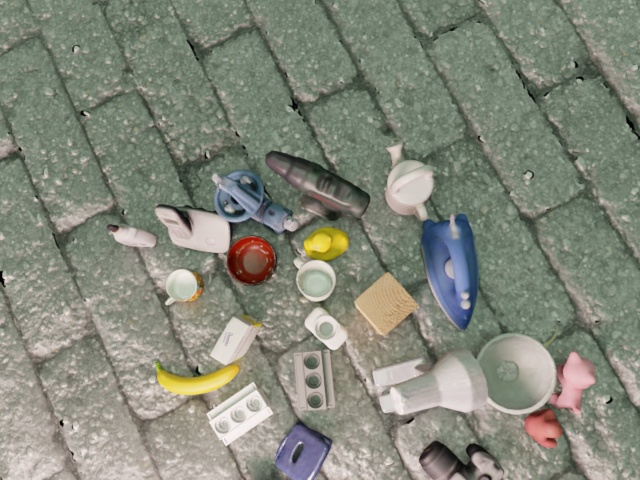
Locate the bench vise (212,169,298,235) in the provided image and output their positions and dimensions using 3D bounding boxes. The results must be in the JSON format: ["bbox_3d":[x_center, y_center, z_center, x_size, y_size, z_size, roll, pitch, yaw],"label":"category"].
[{"bbox_3d":[-0.143,-0.094,1.234,0.207,0.220,0.121,10,82,6],"label":"bench vise"}]

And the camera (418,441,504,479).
[{"bbox_3d":[0.284,0.475,1.182,0.136,0.101,0.143,44,87,9],"label":"camera"}]

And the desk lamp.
[{"bbox_3d":[0.216,0.297,1.156,0.203,0.213,0.118,-16,81,2],"label":"desk lamp"}]

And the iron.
[{"bbox_3d":[0.293,0.067,1.220,0.118,0.141,0.258,-10,81,3],"label":"iron"}]

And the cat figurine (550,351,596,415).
[{"bbox_3d":[0.530,0.296,1.183,0.067,0.118,0.128,8,82,5],"label":"cat figurine"}]

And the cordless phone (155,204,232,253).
[{"bbox_3d":[-0.275,-0.033,1.252,0.147,0.185,0.094,7,82,5],"label":"cordless phone"}]

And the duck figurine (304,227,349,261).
[{"bbox_3d":[0.012,0.005,1.277,0.104,0.086,0.077,-11,81,2],"label":"duck figurine"}]

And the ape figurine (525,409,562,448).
[{"bbox_3d":[0.471,0.390,1.186,0.076,0.092,0.078,19,83,7],"label":"ape figurine"}]

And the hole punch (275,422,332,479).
[{"bbox_3d":[-0.039,0.454,1.212,0.101,0.091,0.109,28,84,8],"label":"hole punch"}]

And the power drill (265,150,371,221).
[{"bbox_3d":[-0.002,-0.108,1.232,0.229,0.208,0.076,24,84,7],"label":"power drill"}]

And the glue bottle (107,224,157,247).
[{"bbox_3d":[-0.426,-0.015,1.266,0.078,0.173,0.037,4,82,5],"label":"glue bottle"}]

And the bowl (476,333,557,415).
[{"bbox_3d":[0.406,0.280,1.215,0.167,0.075,0.167,-1,82,4],"label":"bowl"}]

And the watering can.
[{"bbox_3d":[0.188,-0.126,1.229,0.101,0.194,0.173,-44,81,-3],"label":"watering can"}]
